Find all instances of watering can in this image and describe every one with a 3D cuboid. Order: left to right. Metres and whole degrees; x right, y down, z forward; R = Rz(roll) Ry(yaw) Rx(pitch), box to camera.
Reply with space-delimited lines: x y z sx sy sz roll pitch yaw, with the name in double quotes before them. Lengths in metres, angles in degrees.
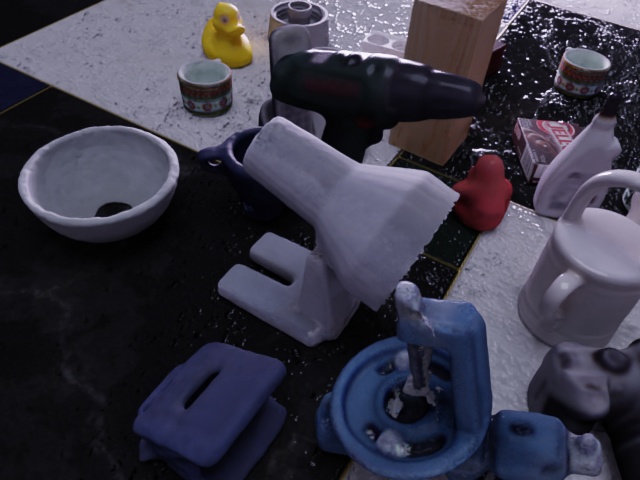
"watering can" 0.272 0.010 0.552 0.100 0.194 0.173 22 48 15

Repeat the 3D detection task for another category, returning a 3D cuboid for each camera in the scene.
"camera" 0.266 0.157 0.476 0.143 0.101 0.137 5 46 -1

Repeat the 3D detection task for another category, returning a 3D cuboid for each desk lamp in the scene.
"desk lamp" 0.005 0.002 0.521 0.202 0.214 0.118 25 49 18

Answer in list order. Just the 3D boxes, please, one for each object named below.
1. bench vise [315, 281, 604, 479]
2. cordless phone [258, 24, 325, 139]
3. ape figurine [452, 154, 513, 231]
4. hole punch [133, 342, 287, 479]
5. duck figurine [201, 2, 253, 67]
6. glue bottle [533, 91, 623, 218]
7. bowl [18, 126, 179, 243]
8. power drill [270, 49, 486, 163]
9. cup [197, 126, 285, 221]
"bench vise" 0.104 0.110 0.422 0.207 0.220 0.121 1 46 -5
"cordless phone" -0.004 -0.182 0.715 0.148 0.185 0.094 -26 54 -27
"ape figurine" 0.197 -0.063 0.685 0.078 0.092 0.076 6 46 1
"hole punch" -0.090 0.137 0.467 0.101 0.091 0.109 26 50 19
"duck figurine" -0.151 -0.338 0.919 0.078 0.086 0.104 -26 54 -27
"glue bottle" 0.314 -0.097 0.673 0.078 0.173 0.037 8 46 2
"bowl" -0.239 -0.052 0.644 0.167 0.075 0.167 3 46 -3
"power drill" 0.051 -0.114 0.639 0.229 0.208 0.076 22 49 16
"cup" -0.079 -0.069 0.662 0.118 0.095 0.091 -1 46 -6
